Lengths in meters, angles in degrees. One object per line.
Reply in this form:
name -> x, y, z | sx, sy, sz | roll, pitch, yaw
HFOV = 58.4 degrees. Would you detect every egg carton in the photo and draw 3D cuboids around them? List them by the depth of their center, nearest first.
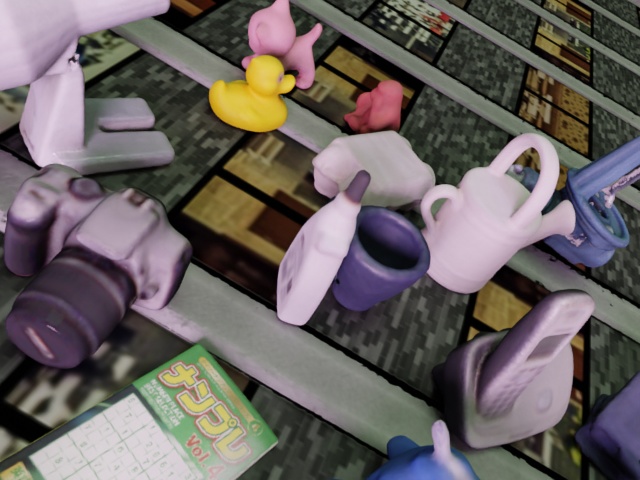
egg carton -> 0.067, -0.077, 0.696 | 0.151, 0.069, 0.107 | -16, 61, -38

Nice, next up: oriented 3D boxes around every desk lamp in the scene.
desk lamp -> -0.224, -0.166, 0.511 | 0.204, 0.213, 0.117 | -14, 59, -37

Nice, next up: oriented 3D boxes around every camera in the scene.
camera -> -0.189, 0.018, 0.447 | 0.143, 0.100, 0.137 | 28, 43, -3

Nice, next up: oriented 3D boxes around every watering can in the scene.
watering can -> 0.202, -0.035, 0.642 | 0.173, 0.194, 0.100 | -6, 54, -32

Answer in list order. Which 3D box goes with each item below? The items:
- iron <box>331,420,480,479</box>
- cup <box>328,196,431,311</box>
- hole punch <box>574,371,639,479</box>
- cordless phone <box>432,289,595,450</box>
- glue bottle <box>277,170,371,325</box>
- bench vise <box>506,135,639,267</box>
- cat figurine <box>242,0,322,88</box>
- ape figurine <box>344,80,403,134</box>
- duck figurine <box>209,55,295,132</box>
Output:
iron -> 0.113, 0.246, 0.377 | 0.119, 0.141, 0.258 | -17, 61, -38
cup -> 0.040, 0.019, 0.576 | 0.117, 0.095, 0.092 | 41, 44, 11
hole punch -> 0.334, 0.200, 0.577 | 0.101, 0.091, 0.108 | -27, 67, -42
cordless phone -> 0.202, 0.108, 0.519 | 0.148, 0.185, 0.094 | -4, 53, -31
glue bottle -> 0.005, 0.002, 0.515 | 0.037, 0.173, 0.078 | 15, 46, -16
bench vise -> 0.333, -0.057, 0.715 | 0.208, 0.219, 0.121 | 5, 49, -25
cat figurine -> -0.050, -0.268, 0.769 | 0.128, 0.117, 0.067 | -16, 60, -38
ape figurine -> 0.082, -0.179, 0.779 | 0.076, 0.092, 0.078 | 25, 44, -7
duck figurine -> -0.079, -0.188, 0.704 | 0.105, 0.086, 0.077 | 2, 51, -27
